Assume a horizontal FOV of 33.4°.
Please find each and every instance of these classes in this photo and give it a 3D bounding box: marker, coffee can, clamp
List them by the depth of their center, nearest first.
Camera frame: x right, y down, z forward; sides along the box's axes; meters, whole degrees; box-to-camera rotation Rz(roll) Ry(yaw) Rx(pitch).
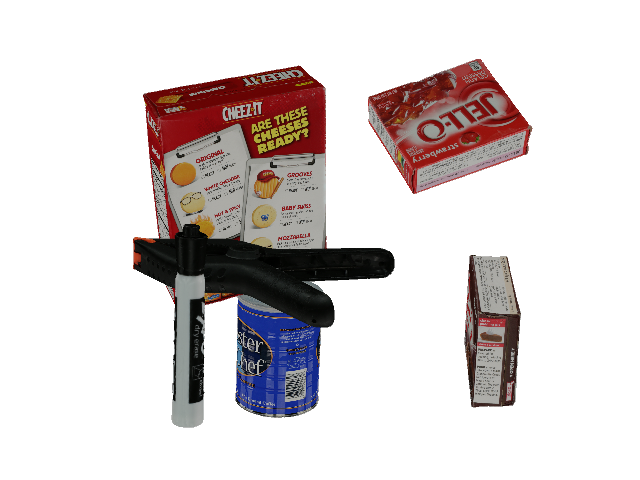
[{"bbox_3d":[-0.077,0.050,0.623,0.020,0.121,0.020,3,14,-1],"label":"marker"},{"bbox_3d":[-0.057,0.026,0.839,0.210,0.036,0.164,6,14,12],"label":"clamp"},{"bbox_3d":[-0.050,0.126,1.278,0.103,0.140,0.103,2,18,-1],"label":"coffee can"}]

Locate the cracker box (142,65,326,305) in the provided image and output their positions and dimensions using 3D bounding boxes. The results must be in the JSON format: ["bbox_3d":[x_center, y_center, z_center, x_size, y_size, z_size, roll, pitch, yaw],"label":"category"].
[{"bbox_3d":[-0.080,-0.051,1.049,0.164,0.214,0.072,-13,33,-19],"label":"cracker box"}]

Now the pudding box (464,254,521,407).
[{"bbox_3d":[0.144,0.075,0.906,0.039,0.090,0.113,0,24,2],"label":"pudding box"}]

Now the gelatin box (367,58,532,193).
[{"bbox_3d":[0.086,-0.079,0.722,0.089,0.073,0.030,-20,-35,-10],"label":"gelatin box"}]
